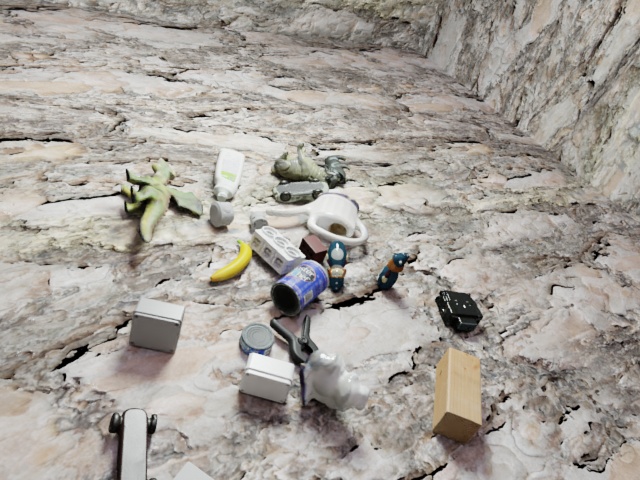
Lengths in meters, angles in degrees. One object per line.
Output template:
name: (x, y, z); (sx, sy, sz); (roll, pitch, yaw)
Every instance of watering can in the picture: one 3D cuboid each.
watering can: (0.005, -0.087, 1.734); (0.347, 0.102, 0.229); (20, 36, -1)

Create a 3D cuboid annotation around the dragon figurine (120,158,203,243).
dragon figurine: (-0.466, -0.120, 1.565); (0.243, 0.120, 0.418); (2, 41, -36)

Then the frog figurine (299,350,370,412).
frog figurine: (0.037, 0.327, 1.195); (0.159, 0.137, 0.123); (3, 6, 7)
